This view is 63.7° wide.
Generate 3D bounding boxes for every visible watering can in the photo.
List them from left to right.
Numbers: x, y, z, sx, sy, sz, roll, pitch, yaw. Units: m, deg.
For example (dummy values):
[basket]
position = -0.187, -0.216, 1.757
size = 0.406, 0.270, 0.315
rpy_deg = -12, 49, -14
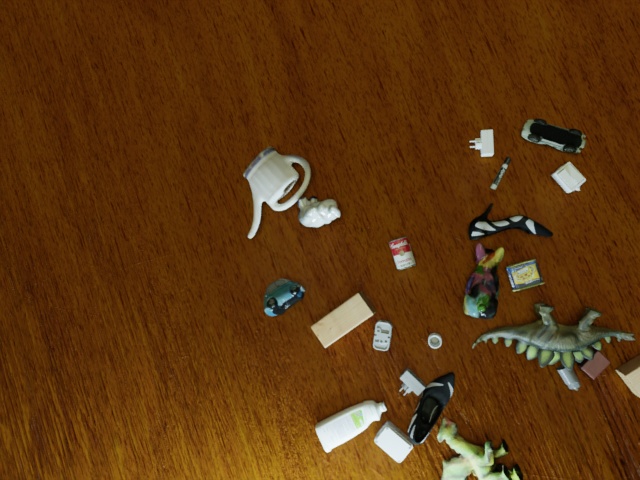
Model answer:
[watering can]
position = -0.194, -0.189, 1.871
size = 0.346, 0.104, 0.226
rpy_deg = -44, 78, 6

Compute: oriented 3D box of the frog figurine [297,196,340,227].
[frog figurine]
position = 0.005, -0.090, 1.795
size = 0.161, 0.136, 0.123
rpy_deg = 24, 88, 35

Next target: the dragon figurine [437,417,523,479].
[dragon figurine]
position = 0.516, 0.772, 1.677
size = 0.240, 0.122, 0.413
rpy_deg = -29, 79, 27
